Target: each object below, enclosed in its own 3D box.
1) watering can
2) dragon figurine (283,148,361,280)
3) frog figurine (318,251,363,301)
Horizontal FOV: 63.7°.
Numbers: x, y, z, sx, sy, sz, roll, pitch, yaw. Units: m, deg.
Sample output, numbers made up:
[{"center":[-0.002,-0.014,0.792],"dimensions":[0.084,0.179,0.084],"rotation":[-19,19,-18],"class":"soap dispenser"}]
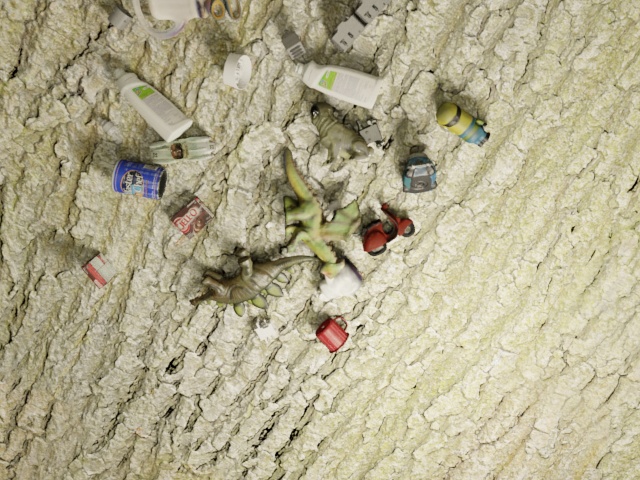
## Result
[{"center":[-0.415,-0.735,1.415],"dimensions":[0.224,0.105,0.343],"rotation":[-1,106,-1],"class":"watering can"},{"center":[0.005,-0.080,1.591],"dimensions":[0.243,0.122,0.410],"rotation":[-1,92,-1],"class":"dragon figurine"},{"center":[0.054,0.137,1.664],"dimensions":[0.159,0.124,0.135],"rotation":[-43,122,-1],"class":"frog figurine"}]
